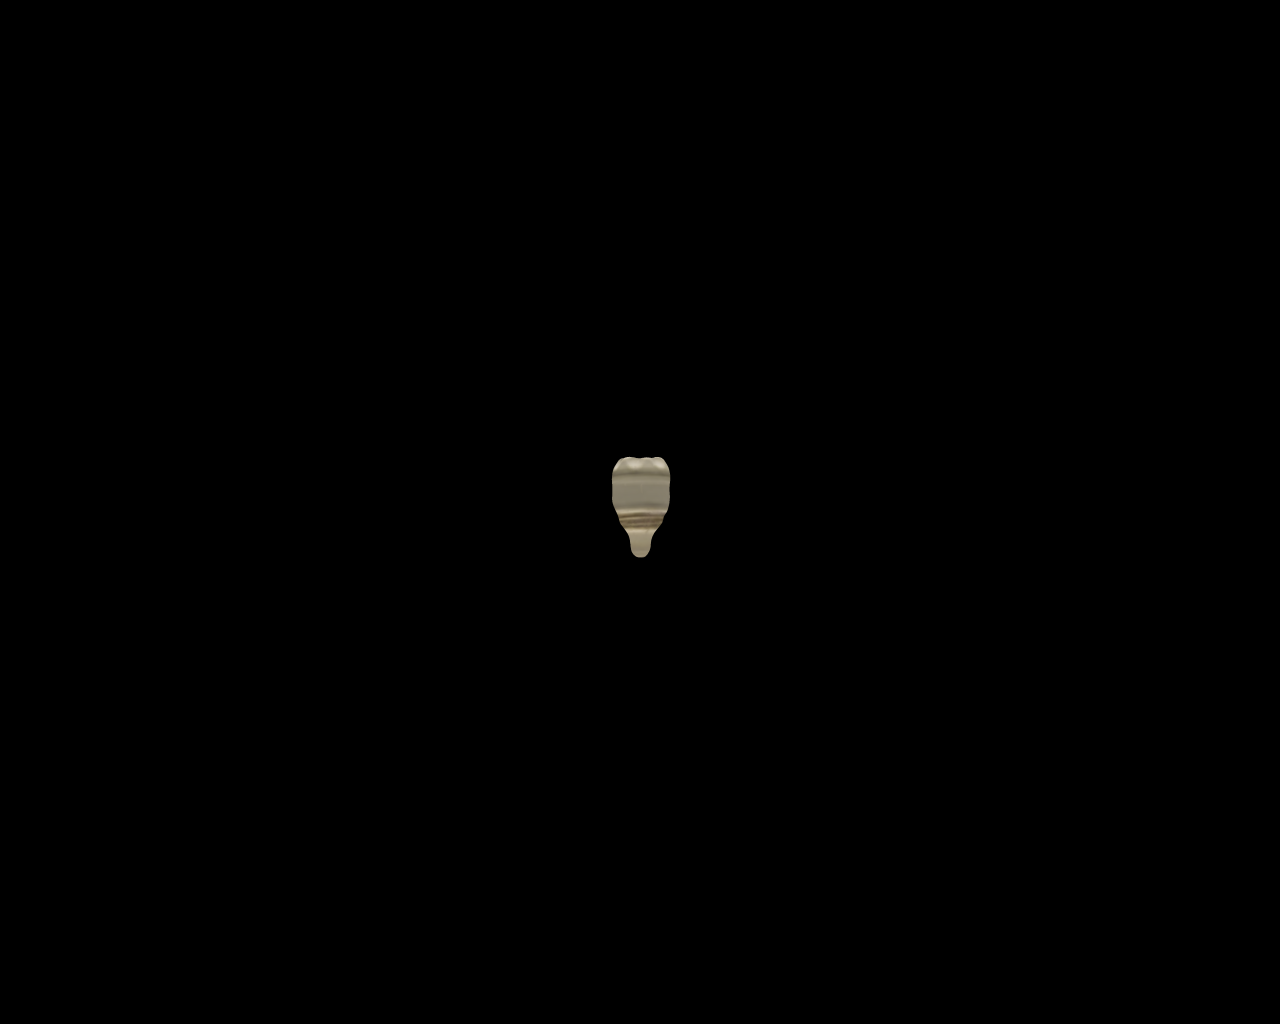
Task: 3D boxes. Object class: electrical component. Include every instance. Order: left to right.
[{"bbox_3d":[0.001,-0.003,0.650,0.035,0.061,0.035,0,-3,0],"label":"electrical component"}]
